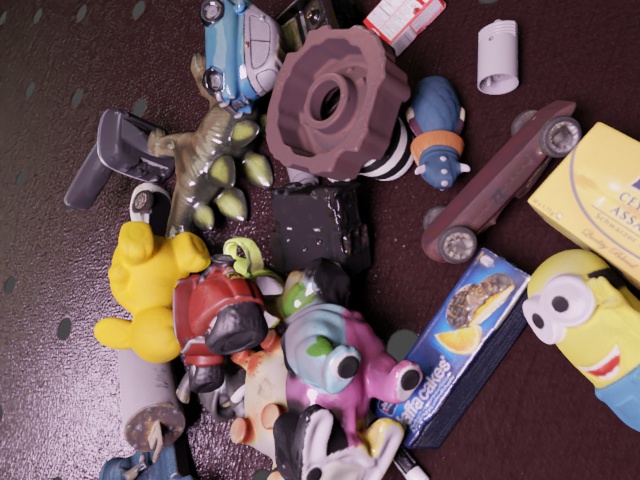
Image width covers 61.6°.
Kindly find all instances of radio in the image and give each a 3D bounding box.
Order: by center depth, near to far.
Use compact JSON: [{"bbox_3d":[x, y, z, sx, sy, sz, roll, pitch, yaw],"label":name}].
[{"bbox_3d":[0.004,-0.232,0.727,0.131,0.073,0.229,-34,59,36],"label":"radio"}]

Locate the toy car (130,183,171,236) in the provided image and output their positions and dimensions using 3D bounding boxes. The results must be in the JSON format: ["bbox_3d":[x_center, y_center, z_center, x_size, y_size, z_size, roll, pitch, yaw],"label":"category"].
[{"bbox_3d":[-0.265,0.002,0.859,0.056,0.073,0.202,-21,62,26],"label":"toy car"}]

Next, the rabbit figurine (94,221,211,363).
[{"bbox_3d":[-0.223,0.084,0.692,0.162,0.121,0.173,-41,54,23],"label":"rabbit figurine"}]

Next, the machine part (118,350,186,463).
[{"bbox_3d":[-0.232,0.198,0.731,0.079,0.079,0.243,-55,31,8],"label":"machine part"}]

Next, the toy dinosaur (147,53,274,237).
[{"bbox_3d":[-0.165,-0.120,0.812,0.199,0.105,0.471,25,94,36],"label":"toy dinosaur"}]

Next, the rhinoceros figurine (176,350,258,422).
[{"bbox_3d":[-0.131,0.166,0.708,0.112,0.073,0.190,-44,51,3],"label":"rhinoceros figurine"}]

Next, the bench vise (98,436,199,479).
[{"bbox_3d":[-0.234,0.360,0.667,0.241,0.128,0.224,-35,46,1],"label":"bench vise"}]

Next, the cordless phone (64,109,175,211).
[{"bbox_3d":[-0.329,-0.115,0.903,0.089,0.146,0.184,42,101,26],"label":"cordless phone"}]

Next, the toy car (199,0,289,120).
[{"bbox_3d":[-0.095,-0.248,0.709,0.103,0.109,0.161,-5,79,15],"label":"toy car"}]

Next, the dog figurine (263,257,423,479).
[{"bbox_3d":[-0.004,0.123,0.545,0.219,0.108,0.191,34,108,62],"label":"dog figurine"}]

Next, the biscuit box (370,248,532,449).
[{"bbox_3d":[0.136,0.110,0.528,0.059,0.062,0.202,39,98,41],"label":"biscuit box"}]

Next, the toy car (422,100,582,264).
[{"bbox_3d":[0.182,-0.055,0.544,0.202,0.053,0.089,-48,9,12],"label":"toy car"}]

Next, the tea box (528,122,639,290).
[{"bbox_3d":[0.281,-0.014,0.460,0.098,0.068,0.170,-52,50,11],"label":"tea box"}]

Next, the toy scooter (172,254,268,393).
[{"bbox_3d":[-0.118,0.075,0.591,0.183,0.075,0.135,-54,44,45],"label":"toy scooter"}]

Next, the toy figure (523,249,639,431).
[{"bbox_3d":[0.244,0.088,0.432,0.180,0.089,0.082,45,115,15],"label":"toy figure"}]

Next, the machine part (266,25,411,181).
[{"bbox_3d":[0.015,-0.152,0.606,0.179,0.056,0.179,-10,75,40],"label":"machine part"}]

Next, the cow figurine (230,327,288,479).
[{"bbox_3d":[-0.033,0.207,0.597,0.085,0.127,0.195,-34,43,22],"label":"cow figurine"}]

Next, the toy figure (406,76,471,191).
[{"bbox_3d":[0.133,-0.116,0.605,0.064,0.057,0.154,-14,57,28],"label":"toy figure"}]

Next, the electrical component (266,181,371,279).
[{"bbox_3d":[-0.001,-0.002,0.643,0.115,0.058,0.134,2,107,40],"label":"electrical component"}]
